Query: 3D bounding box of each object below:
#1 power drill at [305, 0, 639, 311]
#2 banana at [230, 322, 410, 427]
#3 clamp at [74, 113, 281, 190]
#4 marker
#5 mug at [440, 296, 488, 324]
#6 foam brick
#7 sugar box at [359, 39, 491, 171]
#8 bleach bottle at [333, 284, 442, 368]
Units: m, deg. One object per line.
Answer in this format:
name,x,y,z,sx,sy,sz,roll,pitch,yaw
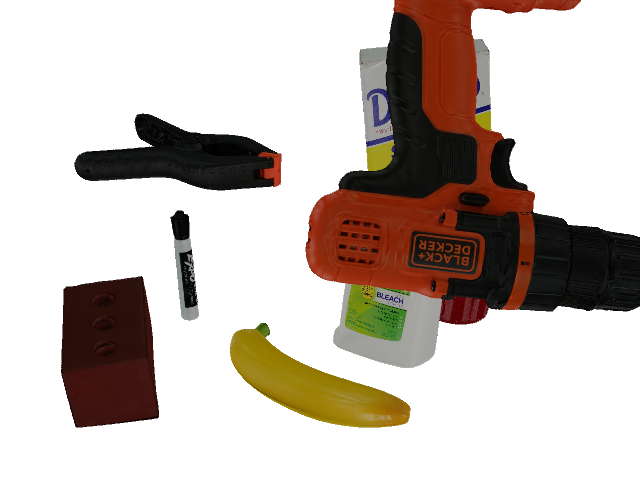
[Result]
power drill,0.093,-0.059,0.540,0.184,0.188,0.057,7,2,-5
banana,-0.017,0.106,0.851,0.069,0.037,0.198,-24,32,-31
clamp,-0.120,-0.069,0.912,0.172,0.039,0.120,12,35,26
marker,-0.141,0.026,1.109,0.020,0.121,0.020,-2,25,1
mug,0.166,0.043,1.206,0.117,0.081,0.093,6,25,1
foam brick,-0.131,0.069,0.666,0.053,0.051,0.078,-8,39,-7
sugar box,0.080,-0.055,0.790,0.093,0.176,0.048,-5,23,3
bleach bottle,0.073,-0.011,1.018,0.103,0.251,0.067,15,20,32
